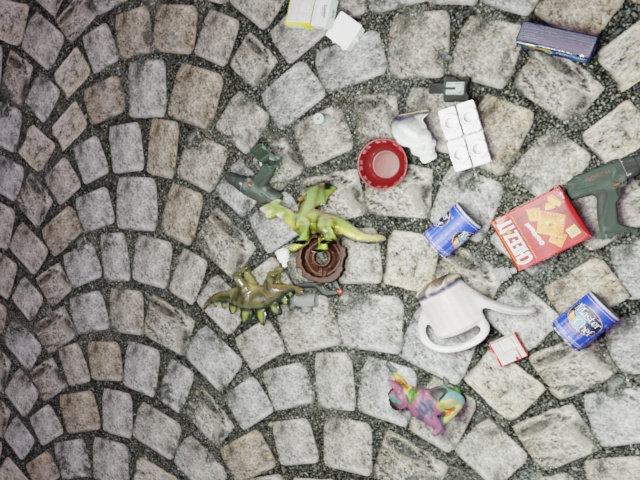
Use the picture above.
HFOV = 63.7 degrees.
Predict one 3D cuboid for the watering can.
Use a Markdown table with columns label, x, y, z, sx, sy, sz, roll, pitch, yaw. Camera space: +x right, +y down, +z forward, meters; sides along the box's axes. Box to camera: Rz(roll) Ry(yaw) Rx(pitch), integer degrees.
| label | x | y | z | sx | sy | sz | roll | pitch | yaw |
| --- | --- | --- | --- | --- | --- | --- | --- | --- | --- |
| watering can | 0.433 | 0.199 | 1.528 | 0.344 | 0.104 | 0.225 | -30 | 83 | 22 |

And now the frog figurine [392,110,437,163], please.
| label | x | y | z | sx | sy | sz | roll | pitch | yaw |
| --- | --- | --- | --- | --- | --- | --- | --- | --- | --- |
| frog figurine | 0.283 | -0.305 | 1.550 | 0.137 | 0.124 | 0.158 | 5 | 108 | 55 |

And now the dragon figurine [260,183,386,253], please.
| label | x | y | z | sx | sy | sz | roll | pitch | yaw |
| --- | --- | --- | --- | --- | --- | --- | --- | --- | --- |
| dragon figurine | 0.005 | -0.083 | 1.655 | 0.410 | 0.120 | 0.247 | -3 | 64 | 10 |
